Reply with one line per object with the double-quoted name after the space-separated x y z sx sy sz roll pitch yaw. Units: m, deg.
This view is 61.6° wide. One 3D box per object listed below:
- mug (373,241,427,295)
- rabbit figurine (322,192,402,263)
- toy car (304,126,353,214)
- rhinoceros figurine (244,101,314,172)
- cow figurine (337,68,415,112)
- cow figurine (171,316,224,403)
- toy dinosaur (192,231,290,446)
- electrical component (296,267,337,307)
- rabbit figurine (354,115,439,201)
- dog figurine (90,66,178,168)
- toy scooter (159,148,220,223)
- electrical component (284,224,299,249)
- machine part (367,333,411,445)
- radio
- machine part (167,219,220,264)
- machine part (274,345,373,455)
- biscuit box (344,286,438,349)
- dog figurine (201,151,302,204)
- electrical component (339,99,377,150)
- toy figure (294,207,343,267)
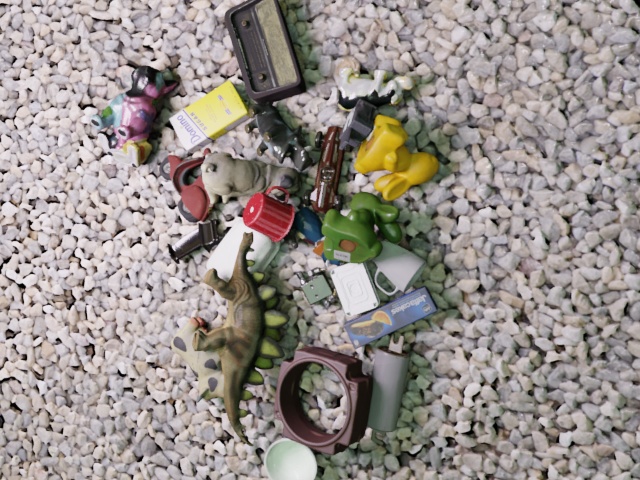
0.161 0.060 1.178 0.107 0.080 0.109 40 98 20 "mug"
0.095 -0.044 1.149 0.159 0.121 0.170 7 47 21 "rabbit figurine"
0.021 -0.158 1.217 0.089 0.053 0.202 11 92 13 "toy car"
-0.091 -0.231 1.218 0.190 0.112 0.073 53 141 20 "rhinoceros figurine"
0.123 -0.326 1.191 0.168 0.068 0.098 9 96 14 "cow figurine"
-0.268 0.287 1.248 0.127 0.085 0.195 -43 85 1 "cow figurine"
-0.174 0.215 1.174 0.198 0.105 0.471 9 93 -13 "toy dinosaur"
-0.004 0.107 1.220 0.078 0.045 0.102 -23 85 8 "electrical component"
0.172 -0.164 1.155 0.173 0.122 0.162 19 106 -18 "rabbit figurine"
-0.426 -0.305 1.282 0.109 0.191 0.219 21 59 13 "dog figurine"
-0.290 -0.139 1.261 0.135 0.075 0.184 -33 80 14 "toy scooter"
-0.073 -0.021 1.227 0.021 0.094 0.063 -17 121 -17 "electrical component"
0.145 0.323 1.174 0.079 0.079 0.243 12 93 10 "machine part"
-0.127 -0.435 1.236 0.131 0.073 0.229 -18 85 9 "radio"
-0.298 0.008 1.270 0.139 0.039 0.084 -26 58 14 "machine part"
0.004 0.343 1.164 0.201 0.087 0.201 10 92 30 "machine part"
0.156 0.169 1.182 0.203 0.059 0.063 -27 84 9 "biscuit box"
-0.148 -0.142 1.191 0.191 0.172 0.121 -1 94 15 "dog figurine"
0.079 -0.239 1.162 0.048 0.075 0.119 24 53 -15 "electrical component"
-0.001 -0.005 1.216 0.064 0.058 0.154 -38 88 14 "toy figure"
